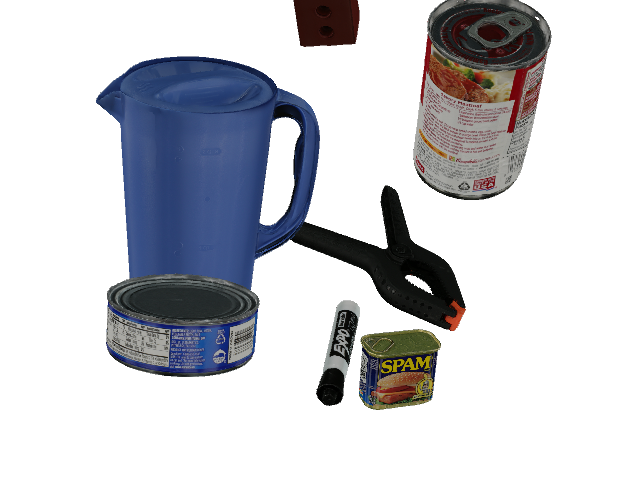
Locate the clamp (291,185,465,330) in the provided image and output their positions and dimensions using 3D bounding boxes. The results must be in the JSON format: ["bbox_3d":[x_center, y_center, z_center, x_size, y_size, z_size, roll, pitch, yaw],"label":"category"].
[{"bbox_3d":[0.072,0.023,1.171,0.164,0.036,0.210,-16,50,-33],"label":"clamp"}]

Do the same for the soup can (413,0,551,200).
[{"bbox_3d":[0.091,-0.082,0.620,0.068,0.068,0.102,0,-43,-2],"label":"soup can"}]

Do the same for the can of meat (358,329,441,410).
[{"bbox_3d":[0.101,0.169,1.391,0.102,0.084,0.057,-4,24,-17],"label":"can of meat"}]

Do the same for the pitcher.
[{"bbox_3d":[-0.101,-0.030,0.940,0.149,0.243,0.144,25,35,32],"label":"pitcher"}]

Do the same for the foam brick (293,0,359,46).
[{"bbox_3d":[0.005,-0.220,0.960,0.053,0.051,0.078,-1,-43,9],"label":"foam brick"}]

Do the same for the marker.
[{"bbox_3d":[0.014,0.082,0.782,0.020,0.020,0.121,0,27,9],"label":"marker"}]

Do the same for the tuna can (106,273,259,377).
[{"bbox_3d":[-0.078,0.047,0.606,0.086,0.034,0.086,5,14,-1],"label":"tuna can"}]
